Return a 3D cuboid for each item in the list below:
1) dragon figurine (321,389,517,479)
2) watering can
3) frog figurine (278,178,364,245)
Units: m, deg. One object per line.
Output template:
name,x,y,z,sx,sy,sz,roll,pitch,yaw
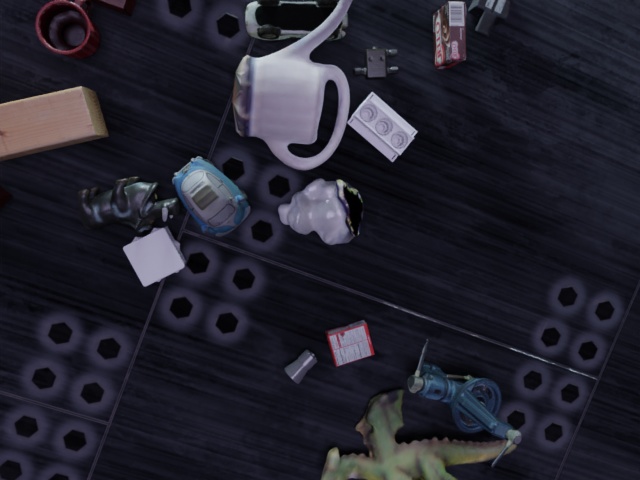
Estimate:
dragon figurine,0.192,0.439,1.103,0.411,0.122,0.243,-28,91,-4
watering can,-0.050,-0.306,0.981,0.224,0.105,0.343,5,108,-7
frog figurine,0.003,-0.052,1.041,0.158,0.125,0.136,-13,111,31
